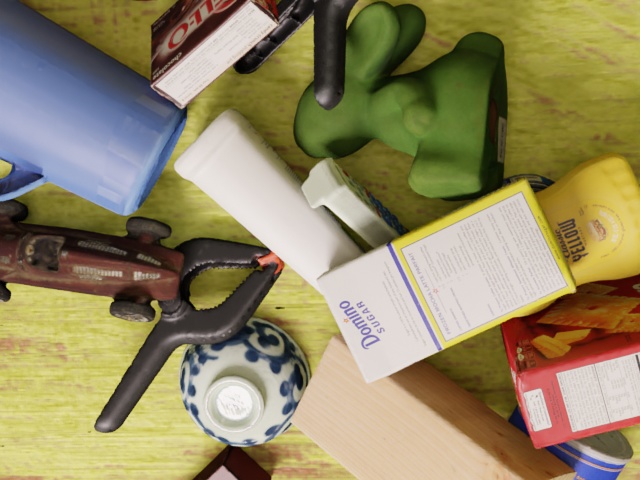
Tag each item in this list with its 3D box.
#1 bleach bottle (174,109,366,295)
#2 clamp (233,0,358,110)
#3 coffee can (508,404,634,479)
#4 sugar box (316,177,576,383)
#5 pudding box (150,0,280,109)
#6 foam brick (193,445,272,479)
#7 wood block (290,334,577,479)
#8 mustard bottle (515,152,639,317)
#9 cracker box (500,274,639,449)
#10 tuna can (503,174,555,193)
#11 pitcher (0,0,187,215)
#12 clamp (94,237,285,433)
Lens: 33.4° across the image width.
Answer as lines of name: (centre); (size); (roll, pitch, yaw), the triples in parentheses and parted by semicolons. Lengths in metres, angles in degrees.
bleach bottle: (-0.006, 0.001, 0.882); (0.251, 0.102, 0.068); (44, 96, -6)
clamp: (-0.007, -0.191, 0.836); (0.120, 0.039, 0.171); (18, 88, 36)
coffee can: (0.187, 0.212, 0.914); (0.103, 0.102, 0.140); (27, 105, -1)
sugar box: (0.096, 0.031, 0.814); (0.176, 0.048, 0.093); (-25, 90, 14)
pudding box: (-0.085, -0.171, 0.846); (0.114, 0.090, 0.039); (-38, 126, 25)
foam brick: (-0.091, 0.235, 0.973); (0.051, 0.053, 0.078); (44, 104, -6)
wood block: (0.089, 0.167, 0.869); (0.206, 0.090, 0.091); (35, 107, 32)
mustard bottle: (0.167, 0.008, 0.853); (0.192, 0.058, 0.096); (-22, 99, 11)
cracker box: (0.255, 0.075, 0.843); (0.214, 0.164, 0.072); (-17, 104, 9)
tuna can: (0.174, -0.011, 0.897); (0.086, 0.033, 0.086); (1, 104, 5)
pitcher: (-0.241, -0.110, 0.864); (0.242, 0.145, 0.149); (28, 119, -5)
clamp: (-0.128, 0.066, 0.924); (0.210, 0.036, 0.164); (-17, 76, 5)
